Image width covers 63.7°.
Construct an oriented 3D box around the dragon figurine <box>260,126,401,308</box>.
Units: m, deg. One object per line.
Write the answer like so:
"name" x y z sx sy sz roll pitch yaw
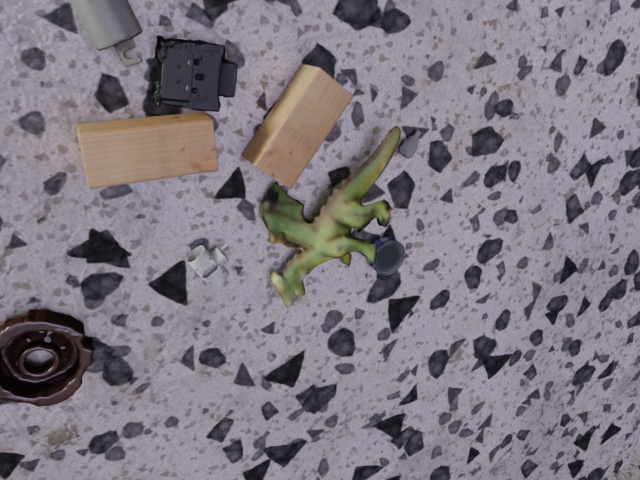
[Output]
"dragon figurine" 0.003 -0.052 1.038 0.242 0.124 0.406 9 104 -20
